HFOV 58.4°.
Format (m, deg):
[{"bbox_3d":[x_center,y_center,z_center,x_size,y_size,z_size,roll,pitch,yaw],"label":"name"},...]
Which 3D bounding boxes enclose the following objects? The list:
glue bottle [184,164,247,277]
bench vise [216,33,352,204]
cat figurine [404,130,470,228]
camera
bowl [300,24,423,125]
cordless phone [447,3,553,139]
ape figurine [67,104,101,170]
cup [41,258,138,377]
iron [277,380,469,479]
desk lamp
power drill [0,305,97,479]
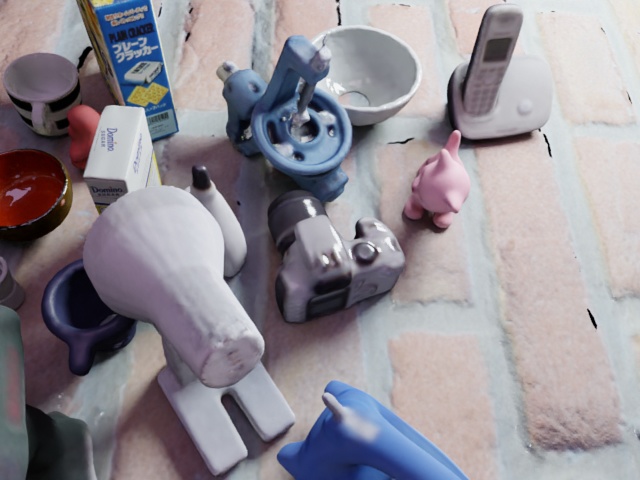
[{"bbox_3d":[-0.119,-0.024,0.605,0.078,0.173,0.037,24,60,10],"label":"glue bottle"},{"bbox_3d":[-0.052,-0.155,0.662,0.207,0.220,0.121,25,60,10],"label":"bench vise"},{"bbox_3d":[0.149,-0.075,0.690,0.067,0.118,0.128,18,59,7],"label":"cat figurine"},{"bbox_3d":[0.006,0.002,0.642,0.143,0.101,0.136,-18,62,-14],"label":"camera"},{"bbox_3d":[0.052,-0.214,0.791,0.167,0.075,0.167,2,59,-3],"label":"bowl"},{"bbox_3d":[0.250,-0.223,0.748,0.148,0.185,0.094,-11,61,-11],"label":"cordless phone"},{"bbox_3d":[-0.280,-0.130,0.702,0.076,0.092,0.078,28,61,12],"label":"ape figurine"},{"bbox_3d":[-0.220,0.088,0.575,0.091,0.095,0.117,1,59,-4],"label":"cup"},{"bbox_3d":[0.091,0.220,0.495,0.258,0.141,0.119,32,62,14],"label":"iron"},{"bbox_3d":[-0.108,0.081,0.519,0.118,0.213,0.203,-31,66,-20],"label":"desk lamp"},{"bbox_3d":[-0.243,0.176,0.454,0.076,0.208,0.229,-16,62,-13],"label":"power drill"}]
